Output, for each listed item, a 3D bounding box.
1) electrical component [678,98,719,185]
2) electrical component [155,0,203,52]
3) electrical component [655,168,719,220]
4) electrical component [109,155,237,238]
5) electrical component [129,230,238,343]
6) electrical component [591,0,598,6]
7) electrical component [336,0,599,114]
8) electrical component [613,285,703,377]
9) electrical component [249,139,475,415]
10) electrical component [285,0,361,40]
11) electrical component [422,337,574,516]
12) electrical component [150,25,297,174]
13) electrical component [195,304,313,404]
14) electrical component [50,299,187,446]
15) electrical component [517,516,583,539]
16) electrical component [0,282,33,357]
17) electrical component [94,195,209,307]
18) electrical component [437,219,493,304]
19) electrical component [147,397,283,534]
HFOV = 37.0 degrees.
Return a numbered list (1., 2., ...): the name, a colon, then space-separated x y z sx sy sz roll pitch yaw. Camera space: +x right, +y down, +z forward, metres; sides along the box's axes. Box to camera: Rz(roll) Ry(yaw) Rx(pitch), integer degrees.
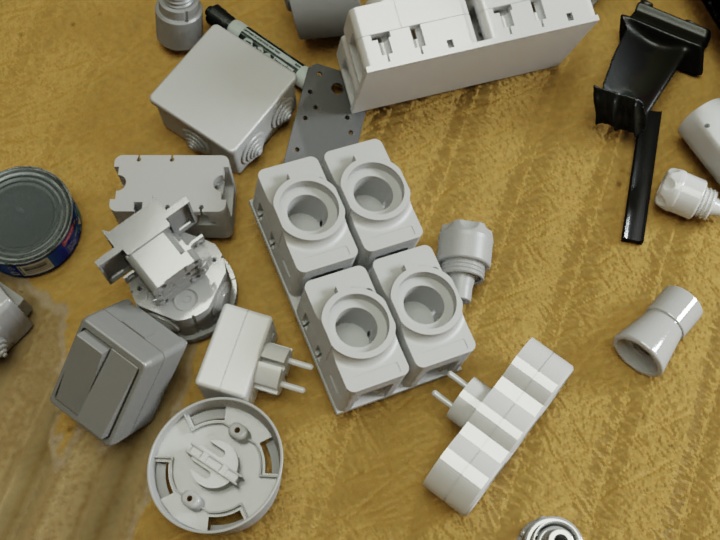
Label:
1. electrical component: 0.313 -0.103 0.873 0.079 0.043 0.077 -24 68 -17
2. electrical component: -0.154 -0.222 0.912 0.040 0.078 0.040 4 56 -6
3. electrical component: 0.270 -0.056 0.860 0.061 0.035 0.035 24 71 8
4. electrical component: -0.146 -0.056 0.855 0.089 0.055 0.050 0 66 2
5. electrical component: -0.137 0.012 0.833 0.080 0.051 0.080 0 69 1
6. electrical component: 0.199 -0.289 0.944 0.076 0.047 0.083 37 74 14
7. electrical component: 0.080 -0.190 0.864 0.186 0.105 0.060 -14 84 -9
8. electrical component: 0.230 0.044 0.820 0.044 0.044 0.065 40 70 15
9. electrical component: 0.000 0.000 0.817 0.105 0.060 0.186 -17 70 -18
10. electrical component: -0.033 -0.242 0.905 0.064 0.099 0.099 -10 69 4
11. electrical component: 0.089 0.104 0.793 0.074 0.052 0.138 36 74 14
12. electrical component: -0.110 -0.140 0.892 0.100 0.048 0.099 34 73 13
13. electrical component: -0.074 0.072 0.811 0.077 0.047 0.065 16 70 7
14. electrical component: -0.182 0.081 0.787 0.062 0.061 0.096 34 115 13
15. electrical component: 0.136 0.193 0.752 0.048 0.062 0.048 0 69 1
16. electrical component: -0.296 0.028 0.823 0.096 0.061 0.061 39 74 14
17. electrical component: -0.149 -0.012 0.791 0.081 0.042 0.063 -37 74 -11
18. electrical component: 0.081 -0.005 0.840 0.043 0.043 0.062 6 71 4
19. electrical component: -0.102 0.143 0.775 0.099 0.064 0.099 0 69 1
